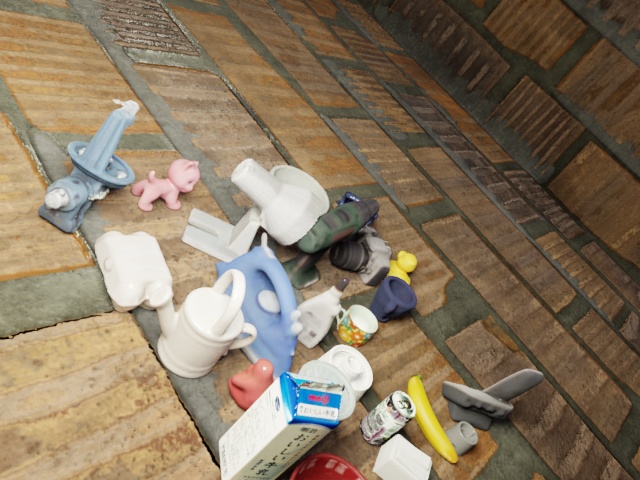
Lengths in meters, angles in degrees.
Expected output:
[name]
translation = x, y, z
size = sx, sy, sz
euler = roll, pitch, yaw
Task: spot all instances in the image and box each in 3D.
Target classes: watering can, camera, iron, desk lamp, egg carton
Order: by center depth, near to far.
[watering can]
translation = -0.176, 0.122, 0.887
size = 0.173, 0.193, 0.100
euler = 5, 45, -41
[egg carton]
translation = -0.312, 0.050, 0.954
size = 0.108, 0.069, 0.150
euler = 0, 49, -45
[iron]
translation = -0.088, 0.118, 1.028
size = 0.119, 0.141, 0.257
euler = 1, 49, -45
[desk lamp]
translation = -0.130, -0.049, 1.122
size = 0.204, 0.213, 0.118
euler = 26, 35, -20
[camera]
translation = 0.092, 0.023, 1.363
size = 0.137, 0.100, 0.143
euler = 12, 41, -36

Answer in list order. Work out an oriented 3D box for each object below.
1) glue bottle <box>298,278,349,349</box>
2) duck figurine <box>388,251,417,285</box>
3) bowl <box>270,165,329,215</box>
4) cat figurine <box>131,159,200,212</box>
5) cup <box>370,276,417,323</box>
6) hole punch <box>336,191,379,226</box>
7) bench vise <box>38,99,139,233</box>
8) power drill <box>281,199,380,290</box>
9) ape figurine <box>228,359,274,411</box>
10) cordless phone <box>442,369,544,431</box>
[glue bottle]
translation = 0.004, 0.129, 1.078
size = 0.078, 0.173, 0.037
euler = 41, 32, 3
[duck figurine]
translation = 0.208, 0.075, 1.430
size = 0.078, 0.086, 0.104
euler = 19, 37, -28
[bowl]
translation = -0.064, -0.099, 1.378
size = 0.168, 0.074, 0.167
euler = 26, 35, -20
[cat figurine]
translation = -0.293, -0.120, 1.135
size = 0.128, 0.117, 0.067
euler = -10, 56, -50
[cup]
translation = 0.152, 0.147, 1.277
size = 0.091, 0.095, 0.118
euler = 41, 32, 2
[hole punch]
translation = 0.100, -0.085, 1.510
size = 0.109, 0.091, 0.101
euler = 36, 32, -5
[bench vise]
translation = -0.370, -0.122, 0.965
size = 0.122, 0.219, 0.207
euler = 24, 35, -23
[power drill]
translation = 0.011, 0.004, 1.204
size = 0.075, 0.208, 0.230
euler = 48, 33, 13
[ape figurine]
translation = -0.103, 0.227, 0.927
size = 0.078, 0.092, 0.076
euler = 19, 38, -29
[cordless phone]
translation = 0.363, 0.311, 1.206
size = 0.148, 0.185, 0.094
euler = 20, 37, -27
